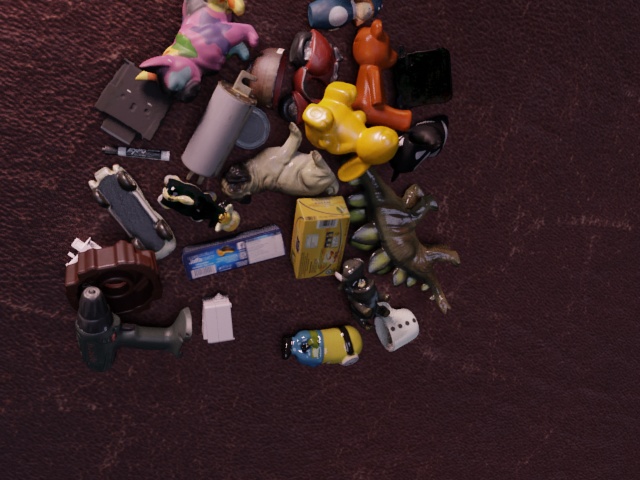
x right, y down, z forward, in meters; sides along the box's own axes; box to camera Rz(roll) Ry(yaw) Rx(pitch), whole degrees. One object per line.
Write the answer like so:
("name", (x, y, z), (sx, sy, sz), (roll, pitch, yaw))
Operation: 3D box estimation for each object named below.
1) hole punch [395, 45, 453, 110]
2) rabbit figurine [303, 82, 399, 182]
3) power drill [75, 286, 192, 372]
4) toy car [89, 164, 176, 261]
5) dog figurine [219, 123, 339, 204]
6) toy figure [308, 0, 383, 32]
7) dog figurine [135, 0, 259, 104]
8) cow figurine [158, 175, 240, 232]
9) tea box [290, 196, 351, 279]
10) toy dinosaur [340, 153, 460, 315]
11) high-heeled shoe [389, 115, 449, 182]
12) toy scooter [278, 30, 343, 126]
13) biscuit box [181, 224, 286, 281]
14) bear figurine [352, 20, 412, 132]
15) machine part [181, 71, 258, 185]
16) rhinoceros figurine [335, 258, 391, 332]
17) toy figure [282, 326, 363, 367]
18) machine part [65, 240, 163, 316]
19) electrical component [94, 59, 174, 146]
("hole punch", (0.216, -0.335, 1.116), (0.116, 0.092, 0.142), (-2, 108, 16))
("rabbit figurine", (0.062, -0.184, 0.999), (0.122, 0.173, 0.162), (-52, 157, -38))
("power drill", (-0.352, 0.170, 1.020), (0.207, 0.086, 0.232), (0, 137, -31))
("toy car", (-0.354, -0.050, 1.023), (0.073, 0.056, 0.201), (-33, 108, 0))
("dog figurine", (-0.080, -0.111, 1.055), (0.190, 0.121, 0.172), (-41, 81, 1))
("toy figure", (0.054, -0.445, 1.050), (0.154, 0.064, 0.058), (-13, 70, -11))
("dog figurine", (-0.227, -0.347, 0.936), (0.219, 0.108, 0.191), (-30, 104, -23))
("cow figurine", (-0.225, -0.065, 1.034), (0.167, 0.098, 0.068), (24, 89, -20))
("tea box", (-0.002, -0.003, 1.090), (0.098, 0.068, 0.169), (-4, 136, -16))
("toy dinosaur", (0.155, -0.035, 1.150), (0.199, 0.105, 0.471), (-29, 98, -4))
("high-heeled shoe", (0.209, -0.212, 1.074), (0.086, 0.145, 0.249), (34, 63, 8))
("toy scooter", (-0.001, -0.309, 1.056), (0.135, 0.075, 0.183), (10, 102, -20))
("biscuit box", (-0.175, 0.023, 1.087), (0.203, 0.063, 0.059), (-14, 107, -12))
("bear figurine", (0.118, -0.322, 1.068), (0.132, 0.120, 0.195), (8, 95, -21))
("machine part", (-0.188, -0.203, 0.993), (0.079, 0.079, 0.243), (24, 119, -20))
("rhinoceros figurine", (0.089, 0.113, 1.142), (0.073, 0.112, 0.190), (-37, 142, -15))
("toy figure", (0.007, 0.232, 1.180), (0.180, 0.082, 0.089), (5, 103, -15))
("machine part", (-0.383, 0.078, 1.003), (0.179, 0.056, 0.179), (-14, 141, -12))
("electrical component", (-0.339, -0.243, 0.981), (0.115, 0.058, 0.134), (30, 92, -18))
